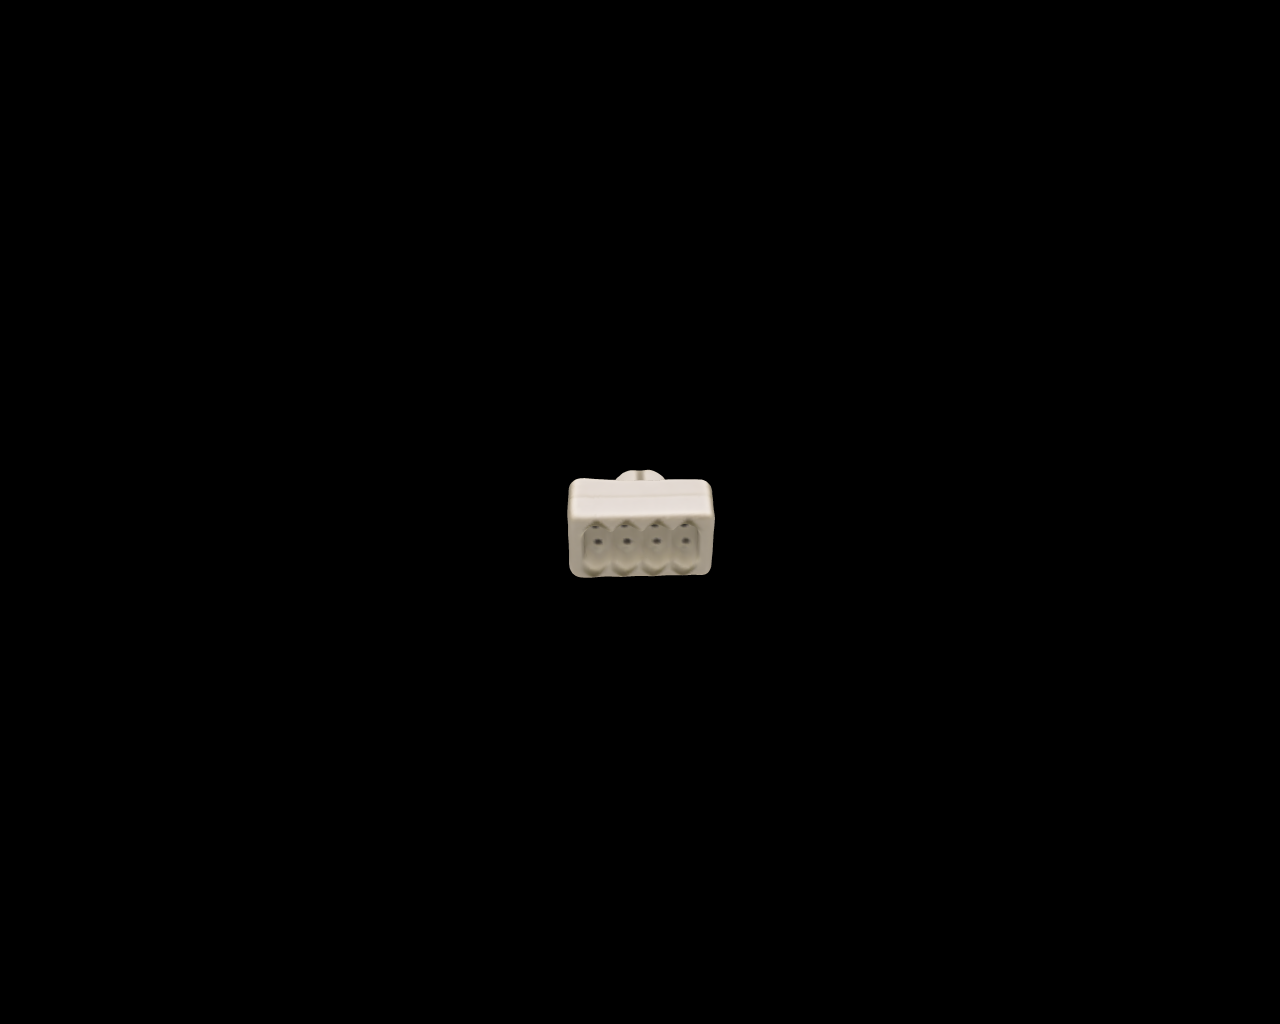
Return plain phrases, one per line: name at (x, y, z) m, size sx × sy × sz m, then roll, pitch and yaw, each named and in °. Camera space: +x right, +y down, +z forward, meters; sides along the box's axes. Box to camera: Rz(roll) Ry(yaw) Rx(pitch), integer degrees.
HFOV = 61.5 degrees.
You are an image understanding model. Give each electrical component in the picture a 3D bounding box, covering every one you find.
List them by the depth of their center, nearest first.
electrical component at (0.001, -0.003, 0.650) m, size 0.083 × 0.047 × 0.076 m, roll 0°, pitch 39°, yaw 0°
